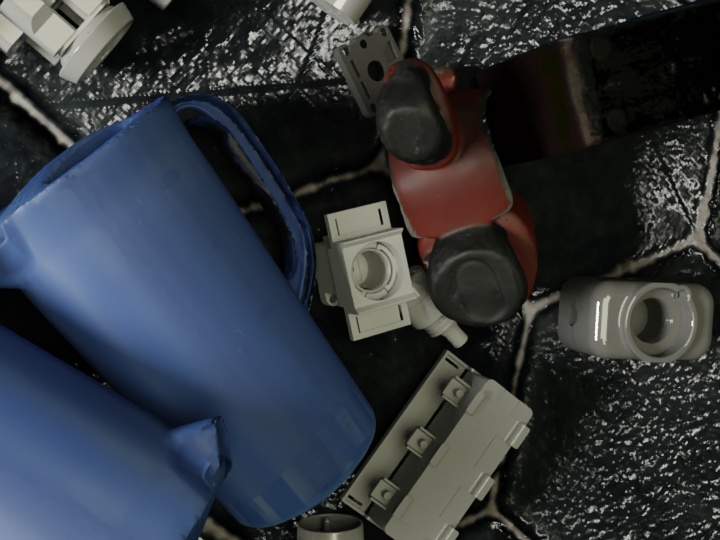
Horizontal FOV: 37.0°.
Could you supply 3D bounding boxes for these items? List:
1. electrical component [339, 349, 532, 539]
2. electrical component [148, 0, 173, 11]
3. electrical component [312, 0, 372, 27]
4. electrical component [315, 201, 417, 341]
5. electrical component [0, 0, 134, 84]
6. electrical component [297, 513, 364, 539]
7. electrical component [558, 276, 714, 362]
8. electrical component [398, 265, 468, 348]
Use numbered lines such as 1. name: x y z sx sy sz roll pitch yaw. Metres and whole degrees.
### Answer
1. electrical component: 0.056 0.126 0.712 0.079 0.063 0.121 38 83 -15
2. electrical component: -0.124 -0.212 0.647 0.077 0.043 0.079 39 82 -15
3. electrical component: -0.005 -0.184 0.687 0.040 0.040 0.046 33 89 -16
4. electrical component: 0.000 0.000 0.686 0.042 0.064 0.081 -14 97 -23
5. electrical component: -0.171 -0.147 0.630 0.057 0.058 0.078 41 81 -12
6. electrical component: -0.001 0.202 0.708 0.079 0.044 0.077 -1 94 -13
7. electrical component: 0.194 0.034 0.749 0.095 0.059 0.053 2 93 -17
8. electrical component: 0.049 0.027 0.718 0.035 0.035 0.061 -46 106 -9
